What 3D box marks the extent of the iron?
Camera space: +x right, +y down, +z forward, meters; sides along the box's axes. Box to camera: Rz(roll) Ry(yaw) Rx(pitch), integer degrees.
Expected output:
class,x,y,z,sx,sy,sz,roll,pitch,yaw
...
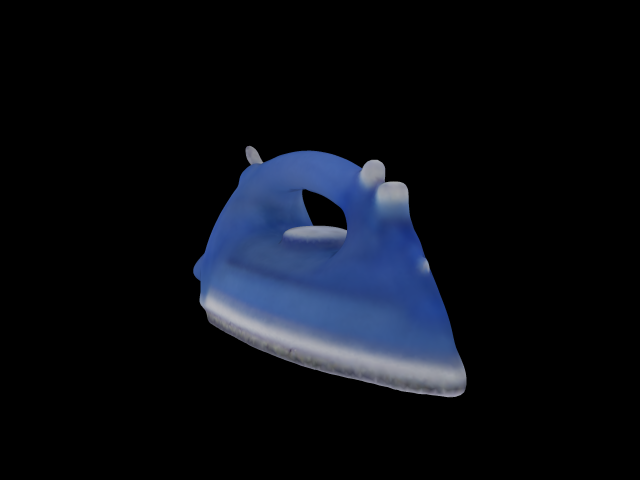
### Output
class,x,y,z,sx,sy,sz,roll,pitch,yaw
iron,0.004,0.001,0.400,0.119,0.141,0.257,-5,8,-35
